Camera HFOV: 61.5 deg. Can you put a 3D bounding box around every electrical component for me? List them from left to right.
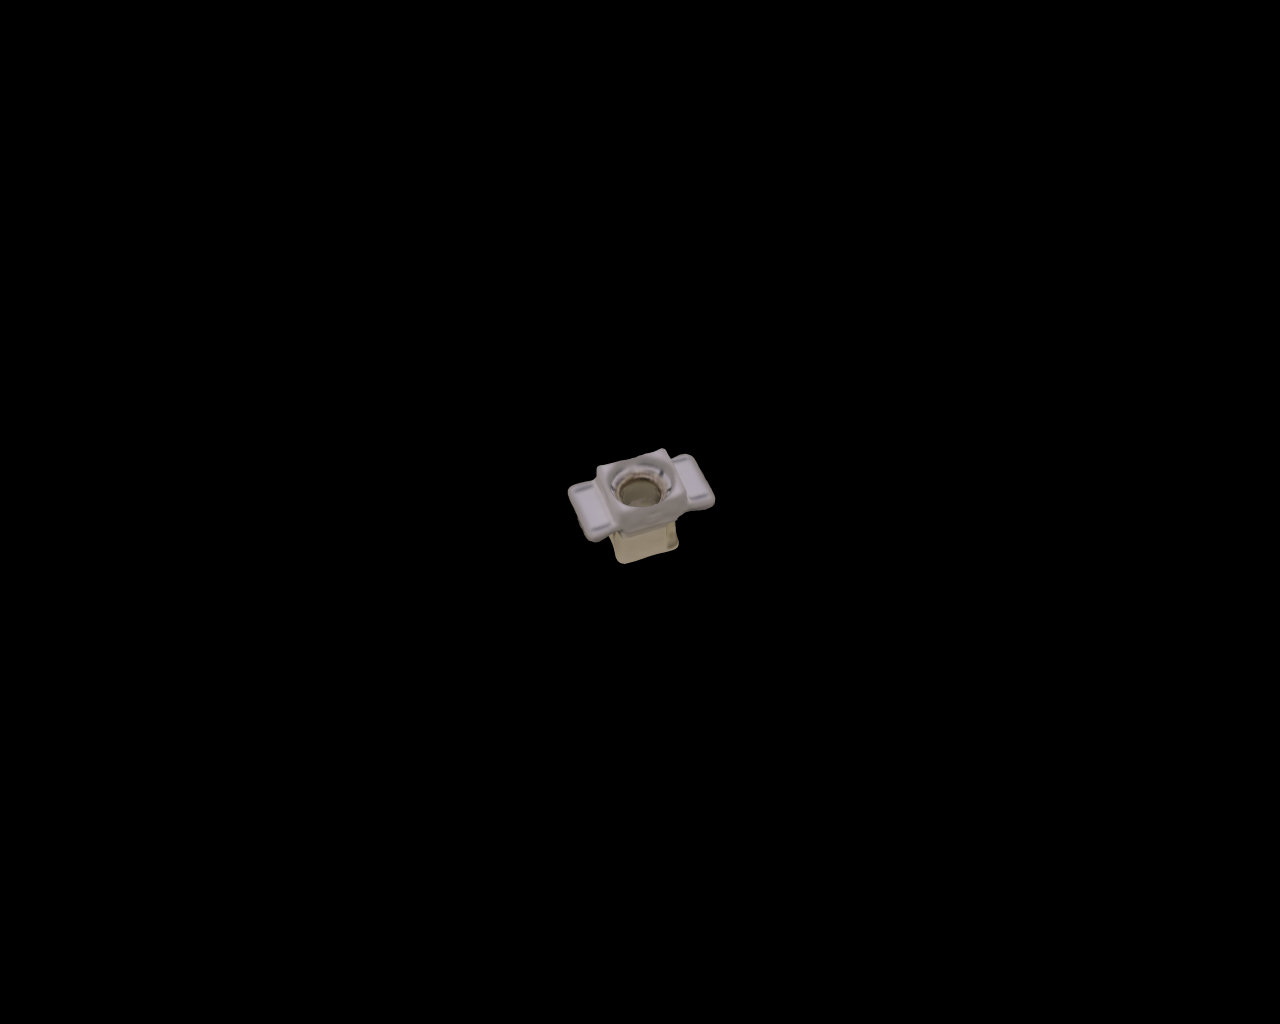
[{"bbox_3d":[0.001,-0.003,0.650,0.081,0.042,0.063,-15,-35,-11],"label":"electrical component"}]
